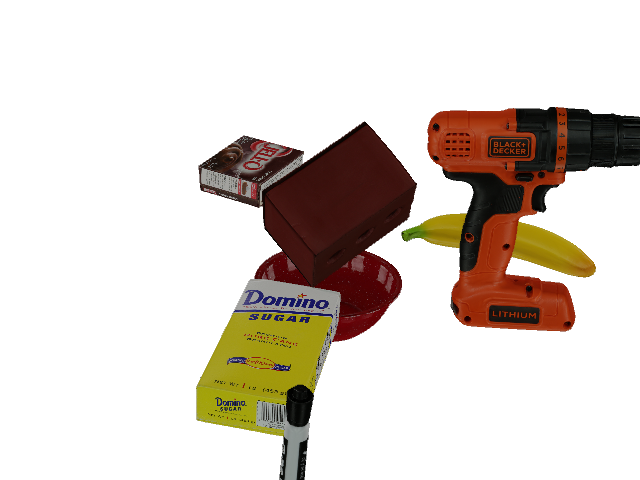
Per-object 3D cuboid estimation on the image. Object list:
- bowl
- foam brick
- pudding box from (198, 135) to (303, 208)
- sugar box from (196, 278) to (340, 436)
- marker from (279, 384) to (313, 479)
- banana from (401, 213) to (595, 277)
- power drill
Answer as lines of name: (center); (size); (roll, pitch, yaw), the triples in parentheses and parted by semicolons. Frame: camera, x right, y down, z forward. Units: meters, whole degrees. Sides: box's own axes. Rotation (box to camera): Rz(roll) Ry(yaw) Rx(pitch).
bowl: (0.008, 0.065, 1.176); (0.162, 0.055, 0.162); (1, 28, -1)
foam brick: (0.011, -0.020, 0.631); (0.078, 0.051, 0.053); (-36, -18, -15)
pudding box: (-0.086, -0.088, 1.335); (0.090, 0.039, 0.113); (16, 35, 23)
sugar box: (-0.043, 0.100, 0.962); (0.093, 0.048, 0.176); (9, 33, 8)
marker: (-0.018, 0.151, 0.752); (0.020, 0.121, 0.020); (4, 32, -3)
banana: (0.187, 0.004, 1.103); (0.198, 0.037, 0.069); (9, 36, 19)
power drill: (0.180, -0.019, 0.889); (0.184, 0.188, 0.057); (3, 20, 9)
